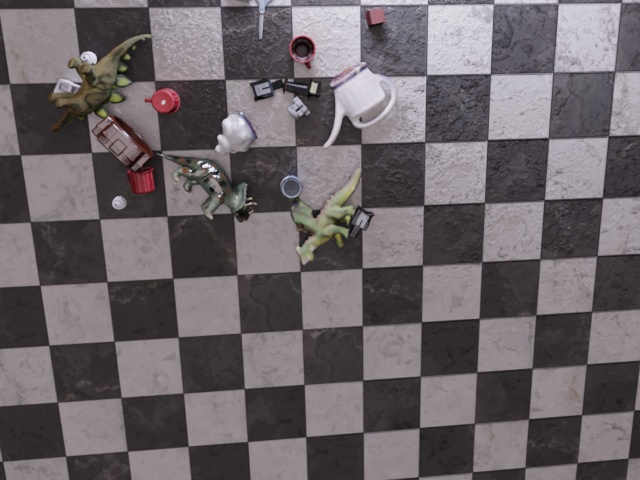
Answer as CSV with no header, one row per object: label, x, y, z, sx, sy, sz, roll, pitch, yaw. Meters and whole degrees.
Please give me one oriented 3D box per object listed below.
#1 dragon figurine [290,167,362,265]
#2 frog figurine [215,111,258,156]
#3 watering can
dragon figurine,0.006,-0.099,1.974,0.243,0.122,0.409,12,92,0
frog figurine,-0.315,-0.375,1.867,0.160,0.124,0.135,-37,124,-8
watering can,0.114,-0.500,1.884,0.347,0.105,0.222,-33,103,1
